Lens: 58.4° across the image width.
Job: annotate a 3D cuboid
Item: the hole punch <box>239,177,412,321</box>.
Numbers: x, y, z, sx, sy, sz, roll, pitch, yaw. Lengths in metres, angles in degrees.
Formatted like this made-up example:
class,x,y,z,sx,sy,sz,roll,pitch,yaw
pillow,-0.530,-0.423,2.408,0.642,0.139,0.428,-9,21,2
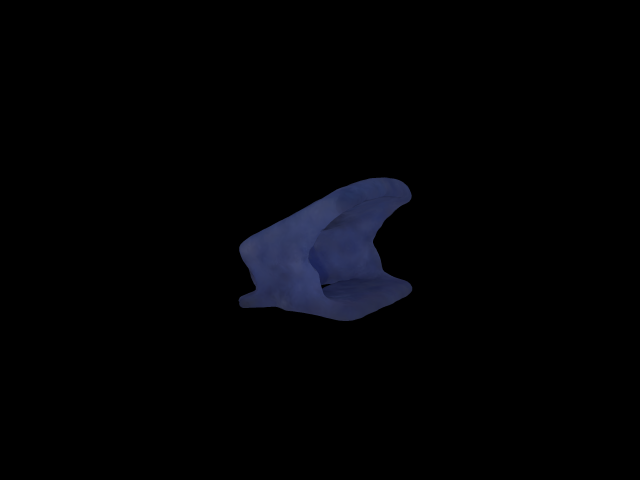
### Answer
class,x,y,z,sx,sy,sz,roll,pitch,yaw
hole punch,0.004,0.001,0.400,0.100,0.091,0.109,6,10,32
